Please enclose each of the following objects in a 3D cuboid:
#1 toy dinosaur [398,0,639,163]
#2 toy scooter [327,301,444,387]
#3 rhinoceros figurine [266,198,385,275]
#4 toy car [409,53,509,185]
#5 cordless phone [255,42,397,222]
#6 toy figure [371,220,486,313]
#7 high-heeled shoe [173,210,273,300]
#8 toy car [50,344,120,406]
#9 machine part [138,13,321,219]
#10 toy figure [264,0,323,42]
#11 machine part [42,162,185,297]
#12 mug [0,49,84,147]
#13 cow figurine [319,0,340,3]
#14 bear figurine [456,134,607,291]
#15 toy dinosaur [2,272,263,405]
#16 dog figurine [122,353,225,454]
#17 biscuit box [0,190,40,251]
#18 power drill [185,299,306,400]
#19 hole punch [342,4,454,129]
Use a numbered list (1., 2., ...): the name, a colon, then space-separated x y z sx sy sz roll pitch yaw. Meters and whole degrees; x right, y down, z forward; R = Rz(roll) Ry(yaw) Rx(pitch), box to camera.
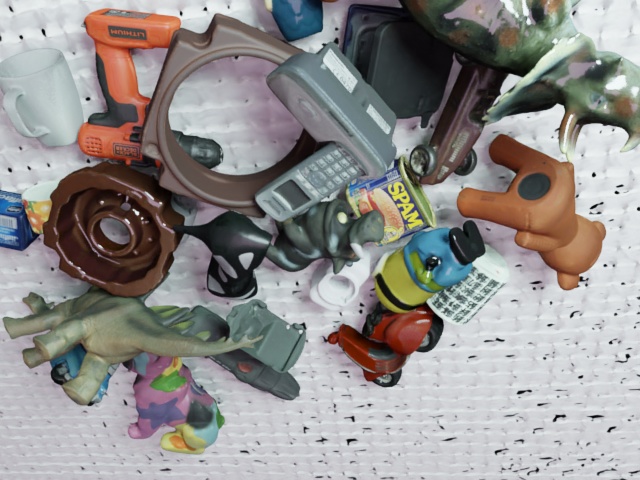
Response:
1. toy dinosaur: 0.145 -0.234 0.481 0.405 0.131 0.192 35 105 -7
2. toy scooter: 0.091 0.148 0.816 0.135 0.075 0.183 26 125 -8
3. rhinoceros figurine: -0.001 -0.002 0.697 0.190 0.073 0.112 -20 109 45
4. toy car: 0.172 -0.147 0.620 0.089 0.053 0.202 -7 128 -38
5. cordless phone: -0.024 -0.102 0.569 0.184 0.089 0.146 -30 116 35
6. toy figure: 0.134 0.038 0.697 0.082 0.089 0.180 8 158 -30
7. high-heeled shoe: -0.089 0.032 0.707 0.145 0.086 0.248 9 160 23
8. toy car: -0.372 0.182 0.862 0.103 0.162 0.109 -43 124 -15
9. machine part: -0.092 -0.136 0.623 0.201 0.087 0.201 18 114 -22
10. toy figure: -0.038 -0.294 0.572 0.058 0.064 0.154 10 125 45
11. machine part: -0.264 -0.014 0.698 0.179 0.056 0.179 1 117 3
12. mug: -0.339 -0.164 0.661 0.081 0.110 0.107 -6 134 5
13. cow figurine: 0.031 -0.332 0.520 0.127 0.086 0.194 7 112 -30
14. bear figurine: 0.280 -0.028 0.681 0.195 0.132 0.120 36 85 -47
15. toy dinosaur: -0.285 0.118 0.744 0.472 0.198 0.104 11 128 38
16. dog figurine: -0.236 0.235 0.887 0.192 0.108 0.219 18 118 -4
17. biscuit box: -0.508 -0.042 0.773 0.203 0.063 0.059 12 121 -1
18. power drill: -0.094 0.166 0.811 0.232 0.086 0.207 35 156 -9
19. hole punch: 0.084 -0.202 0.608 0.116 0.092 0.142 -10 125 -26
